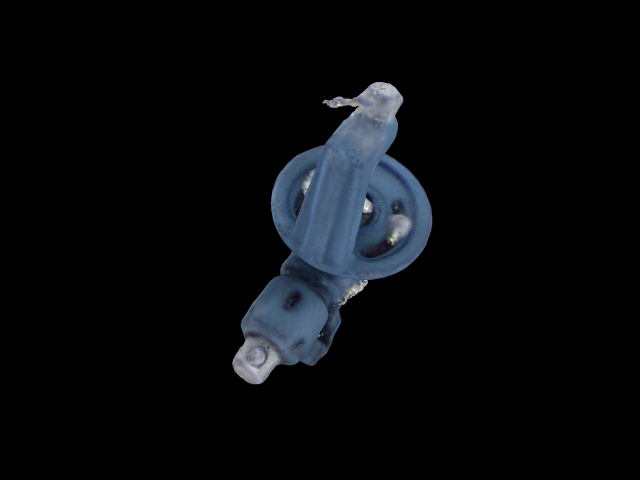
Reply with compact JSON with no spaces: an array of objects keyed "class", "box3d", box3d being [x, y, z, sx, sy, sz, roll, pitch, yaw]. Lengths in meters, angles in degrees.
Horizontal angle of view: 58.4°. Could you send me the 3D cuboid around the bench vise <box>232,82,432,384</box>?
[{"class":"bench vise","box3d":[0.015,0.004,0.399,0.121,0.220,0.207,13,72,5]}]
